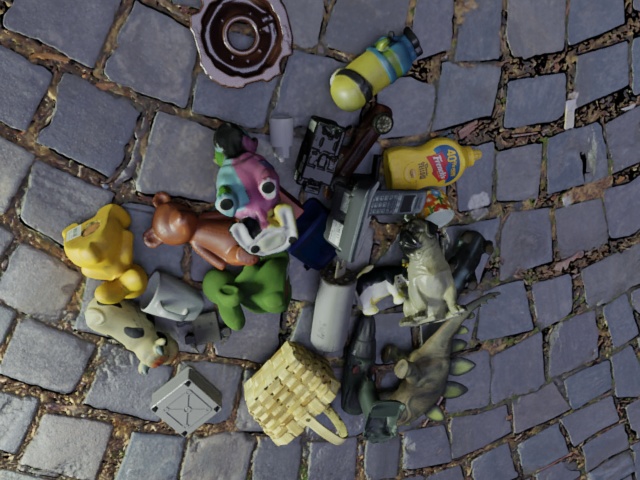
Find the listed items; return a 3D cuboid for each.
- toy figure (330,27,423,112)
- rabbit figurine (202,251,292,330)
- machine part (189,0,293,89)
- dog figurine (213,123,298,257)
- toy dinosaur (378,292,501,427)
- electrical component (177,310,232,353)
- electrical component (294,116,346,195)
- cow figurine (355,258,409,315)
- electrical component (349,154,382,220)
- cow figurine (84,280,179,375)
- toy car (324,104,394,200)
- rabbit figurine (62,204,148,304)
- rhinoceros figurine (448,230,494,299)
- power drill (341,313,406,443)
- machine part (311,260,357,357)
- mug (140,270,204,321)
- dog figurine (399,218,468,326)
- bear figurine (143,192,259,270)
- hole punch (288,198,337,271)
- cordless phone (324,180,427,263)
[{"bbox_3d":[0.098,-0.301,0.951,0.180,0.089,0.082,-33,105,5],"label":"toy figure"},{"bbox_3d":[-0.146,0.102,1.037,0.170,0.159,0.121,0,121,5],"label":"rabbit figurine"},{"bbox_3d":[-0.132,-0.345,0.907,0.179,0.056,0.179,-4,110,-10],"label":"machine part"},{"bbox_3d":[-0.122,-0.096,0.925,0.108,0.219,0.191,-24,129,1],"label":"dog figurine"},{"bbox_3d":[0.235,0.295,1.201,0.198,0.105,0.470,14,116,-24],"label":"toy dinosaur"},{"bbox_3d":[-0.233,0.186,1.097,0.102,0.045,0.078,-18,84,-7],"label":"electrical component"},{"bbox_3d":[-0.004,-0.152,0.973,0.058,0.115,0.134,15,107,-12],"label":"electrical component"},{"bbox_3d":[0.147,0.083,1.120,0.167,0.068,0.098,-23,105,-4],"label":"cow figurine"},{"bbox_3d":[0.086,-0.104,1.031,0.048,0.075,0.119,1,114,-13],"label":"electrical component"},{"bbox_3d":[-0.353,0.173,1.021,0.195,0.127,0.085,38,103,-19],"label":"cow figurine"},{"bbox_3d":[0.063,-0.164,0.996,0.053,0.089,0.202,33,103,-20],"label":"toy car"},{"bbox_3d":[-0.365,0.043,0.972,0.122,0.163,0.173,-32,131,-11],"label":"rabbit figurine"},{"bbox_3d":[0.285,0.066,1.122,0.073,0.112,0.190,28,91,-3],"label":"rhinoceros figurine"},{"bbox_3d":[0.101,0.294,1.113,0.086,0.207,0.231,2,114,-22],"label":"power drill"},{"bbox_3d":[0.026,0.142,1.098,0.079,0.079,0.243,3,119,-12],"label":"machine part"},{"bbox_3d":[-0.276,0.118,1.031,0.107,0.110,0.080,24,99,-32],"label":"mug"},{"bbox_3d":[0.202,0.065,1.053,0.121,0.172,0.190,-6,72,-14],"label":"dog figurine"},{"bbox_3d":[-0.212,-0.023,0.980,0.196,0.132,0.120,21,70,-22],"label":"bear figurine"},{"bbox_3d":[-0.002,-0.003,1.047,0.115,0.092,0.142,39,96,-25],"label":"hole punch"},{"bbox_3d":[0.110,-0.038,0.989,0.184,0.089,0.146,-3,117,-33],"label":"cordless phone"}]
